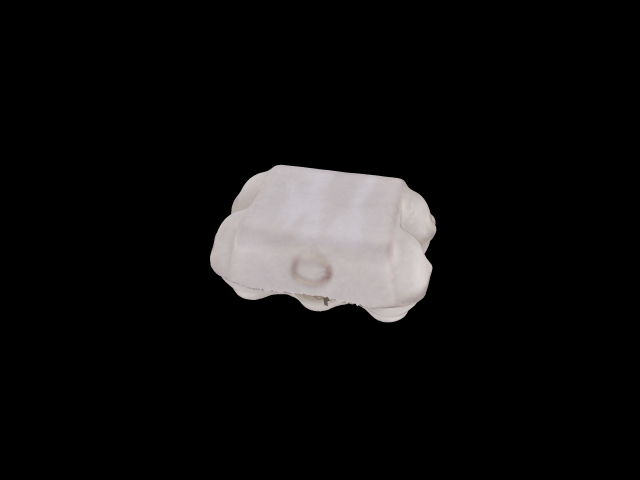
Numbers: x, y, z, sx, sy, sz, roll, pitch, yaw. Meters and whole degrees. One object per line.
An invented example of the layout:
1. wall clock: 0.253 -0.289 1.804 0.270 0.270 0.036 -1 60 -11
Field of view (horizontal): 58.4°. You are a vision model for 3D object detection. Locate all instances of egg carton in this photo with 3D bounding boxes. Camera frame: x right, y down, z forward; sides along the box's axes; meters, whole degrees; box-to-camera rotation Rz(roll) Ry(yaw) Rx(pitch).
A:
1. egg carton: 0.004 0.001 0.400 0.150 0.069 0.107 7 39 9
